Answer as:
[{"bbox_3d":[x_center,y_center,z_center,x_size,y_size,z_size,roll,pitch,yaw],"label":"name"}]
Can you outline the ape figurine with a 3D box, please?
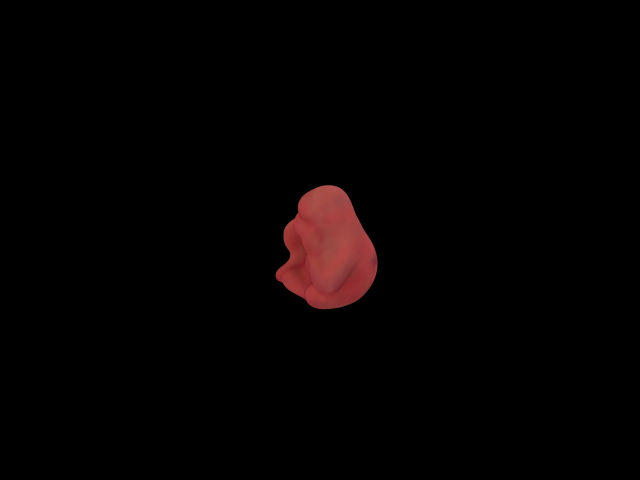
[{"bbox_3d":[0.004,0.001,0.400,0.076,0.092,0.077,0,39,0],"label":"ape figurine"}]
